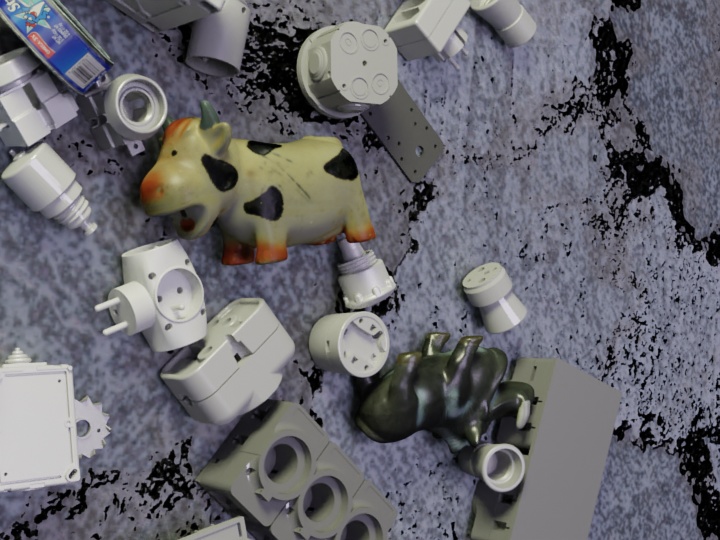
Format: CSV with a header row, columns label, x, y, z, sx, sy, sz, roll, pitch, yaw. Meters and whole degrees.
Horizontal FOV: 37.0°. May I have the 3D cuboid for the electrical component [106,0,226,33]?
label,x,y,z,sx,sy,sz,roll,pitch,yaw
electrical component,-0.156,-0.228,0.776,0.109,0.109,0.056,31,73,-33

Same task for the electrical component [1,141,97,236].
label,x,y,z,sx,sy,sz,roll,pitch,yaw
electrical component,-0.218,-0.056,0.765,0.078,0.040,0.040,51,61,-26

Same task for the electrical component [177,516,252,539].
label,x,y,z,sx,sy,sz,roll,pitch,yaw
electrical component,-0.140,0.239,0.804,0.121,0.063,0.078,-13,97,-38

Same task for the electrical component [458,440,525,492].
label,x,y,z,sx,sy,sz,roll,pitch,yaw
electrical component,0.120,0.180,1.008,0.044,0.065,0.044,0,90,-20

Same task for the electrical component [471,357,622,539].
label,x,y,z,sx,sy,sz,roll,pitch,yaw
electrical component,0.182,0.190,1.060,0.105,0.060,0.186,28,72,-34

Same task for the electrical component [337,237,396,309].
label,x,y,z,sx,sy,sz,roll,pitch,yaw
electrical component,0.000,0.000,0.934,0.048,0.048,0.062,-28,99,-35

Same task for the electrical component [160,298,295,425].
label,x,y,z,sx,sy,sz,roll,pitch,yaw
electrical component,-0.100,0.074,0.845,0.095,0.054,0.059,-46,115,-30

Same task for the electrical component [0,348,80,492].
label,x,y,z,sx,sy,sz,roll,pitch,yaw
electrical component,-0.236,0.102,0.737,0.062,0.061,0.096,0,79,-39

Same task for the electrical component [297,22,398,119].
label,x,y,z,sx,sy,sz,roll,pitch,yaw
electrical component,-0.009,-0.172,0.922,0.080,0.051,0.080,1,88,-33

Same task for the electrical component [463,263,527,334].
label,x,y,z,sx,sy,sz,roll,pitch,yaw
electrical component,0.129,0.027,1.033,0.045,0.045,0.055,-44,114,-31

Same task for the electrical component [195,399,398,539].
label,x,y,z,sx,sy,sz,roll,pitch,yaw
electrical component,-0.046,0.187,0.880,0.150,0.062,0.089,51,60,-25

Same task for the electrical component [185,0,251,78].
label,x,y,z,sx,sy,sz,roll,pitch,yaw
electrical component,-0.109,-0.199,0.853,0.043,0.043,0.081,17,78,-37

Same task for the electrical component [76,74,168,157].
label,x,y,z,sx,sy,sz,roll,pitch,yaw
electrical component,-0.173,-0.117,0.792,0.048,0.055,0.066,-33,109,-34

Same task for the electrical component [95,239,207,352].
label,x,y,z,sx,sy,sz,roll,pitch,yaw
electrical component,-0.161,0.025,0.804,0.079,0.044,0.077,-24,104,-39

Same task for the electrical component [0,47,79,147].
label,x,y,z,sx,sy,sz,roll,pitch,yaw
electrical component,-0.236,-0.121,0.750,0.066,0.048,0.055,-42,121,-31

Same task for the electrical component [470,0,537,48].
label,x,y,z,sx,sy,sz,roll,pitch,yaw
electrical component,0.144,-0.250,1.056,0.065,0.044,0.044,41,65,-35

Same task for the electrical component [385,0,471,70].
label,x,y,z,sx,sy,sz,roll,pitch,yaw
electrical component,0.074,-0.219,0.995,0.077,0.047,0.065,45,63,-28

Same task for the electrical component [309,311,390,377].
label,x,y,z,sx,sy,sz,roll,pitch,yaw
electrical component,-0.011,0.063,0.920,0.055,0.047,0.055,1,88,-38
